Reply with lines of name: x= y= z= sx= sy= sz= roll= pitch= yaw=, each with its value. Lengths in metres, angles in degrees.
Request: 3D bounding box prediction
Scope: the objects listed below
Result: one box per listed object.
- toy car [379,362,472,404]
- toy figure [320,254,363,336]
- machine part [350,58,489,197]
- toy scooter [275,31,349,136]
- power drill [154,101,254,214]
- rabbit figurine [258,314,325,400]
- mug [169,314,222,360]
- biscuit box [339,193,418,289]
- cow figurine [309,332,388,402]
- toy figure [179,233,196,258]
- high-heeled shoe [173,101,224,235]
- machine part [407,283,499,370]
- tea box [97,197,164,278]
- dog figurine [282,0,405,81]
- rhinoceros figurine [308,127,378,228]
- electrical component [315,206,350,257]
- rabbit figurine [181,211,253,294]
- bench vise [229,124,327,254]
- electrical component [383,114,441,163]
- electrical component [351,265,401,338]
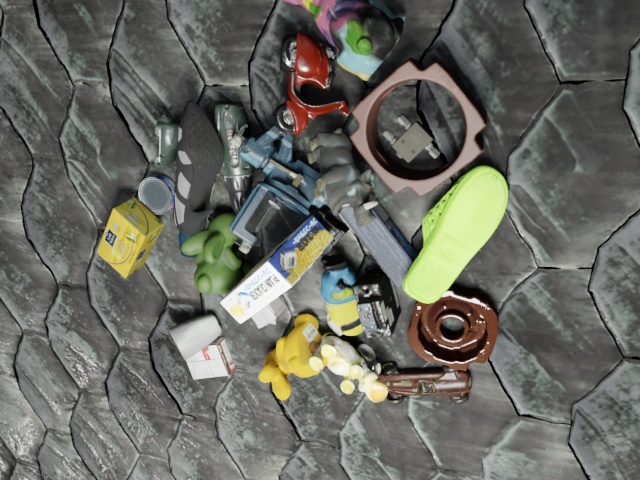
toy car: x=0.213 y=0.299 z=1.120 sx=0.202 sy=0.053 sz=0.089 roll=-8 pitch=109 yaw=21
toy figure: x=0.049 y=0.116 z=1.084 sx=0.089 sy=0.082 sz=0.179 roll=0 pitch=118 yaw=18
machine part: x=0.172 y=-0.195 z=0.937 sx=0.201 sy=0.087 sz=0.201 roll=-38 pitch=91 yaw=27
toy scooter: x=-0.010 y=-0.280 z=0.976 sx=0.135 sy=0.075 sz=0.183 roll=4 pitch=96 yaw=-6
power drill: x=-0.235 y=-0.170 z=1.100 sx=0.208 sy=0.086 sz=0.231 roll=12 pitch=111 yaw=20
rabbit figurine: x=-0.062 y=0.266 z=1.169 sx=0.121 sy=0.162 sz=0.173 roll=47 pitch=136 yaw=-14
mug: x=-0.287 y=0.218 z=1.254 sx=0.107 sy=0.109 sz=0.080 roll=-26 pitch=92 yaw=-17
biscuit box: x=0.121 y=-0.003 z=1.039 sx=0.063 sy=0.059 sz=0.202 roll=-36 pitch=93 yaw=26
cow figurine: x=0.067 y=0.258 z=1.094 sx=0.167 sy=0.098 sz=0.068 roll=36 pitch=111 yaw=1
toy figure: x=-0.283 y=-0.040 z=1.178 sx=0.064 sy=0.058 sz=0.154 roll=9 pitch=107 yaw=11
high-heeled shoe: x=-0.258 y=-0.136 z=1.062 sx=0.145 sy=0.086 sz=0.248 roll=-10 pitch=86 yaw=50
machine part: x=0.261 y=0.167 z=1.051 sx=0.180 sy=0.056 sz=0.179 roll=6 pitch=110 yaw=17
tea box: x=-0.433 y=-0.003 z=1.221 sx=0.098 sy=0.068 sz=0.169 roll=40 pitch=131 yaw=3
dog figurine: x=0.022 y=-0.376 z=0.881 sx=0.219 sy=0.192 sz=0.108 roll=32 pitch=125 yaw=-10
rhinoceros figurine: x=0.043 y=-0.111 z=0.971 sx=0.112 sy=0.073 sz=0.190 roll=-15 pitch=72 yaw=-11
electrical component: x=-0.002 y=-0.003 z=1.092 sx=0.075 sy=0.048 sz=0.119 roll=44 pitch=116 yaw=1
rabbit figurine: x=-0.221 y=0.021 z=1.139 sx=0.121 sy=0.159 sz=0.170 roll=12 pitch=98 yaw=26
bench vise: x=-0.104 y=-0.091 z=1.028 sx=0.223 sy=0.129 sz=0.240 roll=33 pitch=86 yaw=-21
electrical component: x=0.153 y=-0.162 z=0.895 sx=0.094 sy=0.021 sz=0.063 roll=44 pitch=118 yaw=0
electrical component: x=0.110 y=0.122 z=1.047 sx=0.058 sy=0.134 sz=0.114 roll=-12 pitch=102 yaw=23
